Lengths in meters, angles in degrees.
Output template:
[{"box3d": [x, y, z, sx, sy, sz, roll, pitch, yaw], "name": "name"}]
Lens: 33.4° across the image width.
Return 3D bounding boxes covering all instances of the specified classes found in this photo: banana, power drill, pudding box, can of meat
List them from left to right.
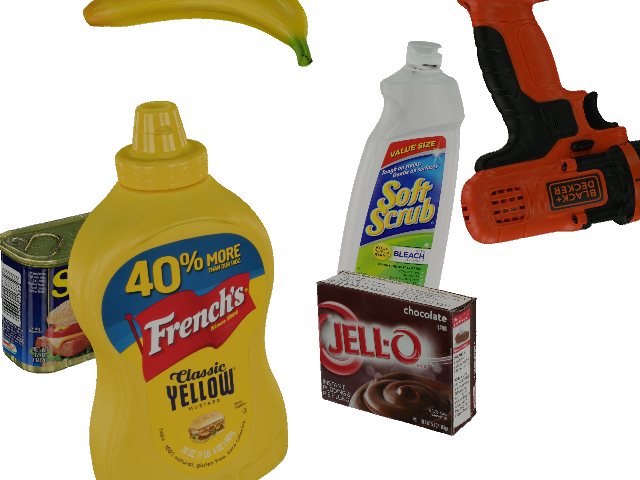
[{"box3d": [-0.167, 0.034, 0.725, 0.058, 0.084, 0.101, 24, 28, 37], "name": "can of meat"}, {"box3d": [-0.091, -0.186, 0.852, 0.198, 0.069, 0.037, 12, -41, 16], "name": "banana"}, {"box3d": [0.052, 0.075, 0.735, 0.114, 0.090, 0.039, 9, 21, 34], "name": "pudding box"}, {"box3d": [0.168, -0.101, 0.682, 0.184, 0.187, 0.057, -12, -1, -4], "name": "power drill"}]

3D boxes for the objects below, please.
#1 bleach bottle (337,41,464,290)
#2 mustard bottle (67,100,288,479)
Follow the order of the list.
[{"box3d": [0.070, -0.053, 0.961, 0.102, 0.251, 0.068, 6, 20, 1], "name": "bleach bottle"}, {"box3d": [-0.067, 0.030, 0.501, 0.096, 0.192, 0.058, -13, 23, -23], "name": "mustard bottle"}]
